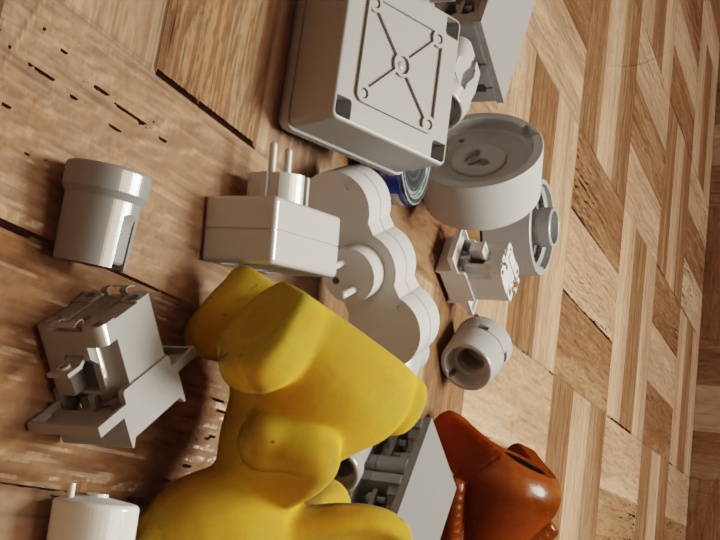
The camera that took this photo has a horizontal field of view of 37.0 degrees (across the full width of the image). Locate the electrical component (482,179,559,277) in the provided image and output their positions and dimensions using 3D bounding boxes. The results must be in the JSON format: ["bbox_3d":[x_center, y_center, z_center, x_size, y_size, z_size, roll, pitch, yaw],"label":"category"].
[{"bbox_3d":[0.170,-0.044,1.101,0.108,0.060,0.108,2,90,-66],"label":"electrical component"}]

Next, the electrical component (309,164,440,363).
[{"bbox_3d":[0.000,0.000,0.710,0.074,0.052,0.138,-27,95,-63],"label":"electrical component"}]

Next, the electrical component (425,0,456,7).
[{"bbox_3d":[0.031,-0.198,0.771,0.083,0.076,0.047,53,45,-54],"label":"electrical component"}]

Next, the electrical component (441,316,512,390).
[{"bbox_3d":[0.105,0.077,0.980,0.047,0.055,0.055,-43,130,-52],"label":"electrical component"}]

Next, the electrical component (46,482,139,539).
[{"bbox_3d":[-0.127,0.139,0.499,0.040,0.040,0.078,27,68,-63],"label":"electrical component"}]

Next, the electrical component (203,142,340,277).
[{"bbox_3d":[-0.050,-0.038,0.643,0.083,0.047,0.075,14,79,-65],"label":"electrical component"}]

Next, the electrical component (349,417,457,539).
[{"bbox_3d":[0.012,0.189,0.777,0.150,0.062,0.089,-65,147,-40],"label":"electrical component"}]

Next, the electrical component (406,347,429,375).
[{"bbox_3d":[0.029,0.058,0.824,0.079,0.044,0.077,40,56,-60],"label":"electrical component"}]

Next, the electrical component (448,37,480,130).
[{"bbox_3d":[0.063,-0.150,0.868,0.078,0.058,0.057,64,34,-46],"label":"electrical component"}]

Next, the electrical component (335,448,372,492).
[{"bbox_3d":[-0.013,0.127,0.748,0.046,0.040,0.040,-53,138,-60],"label":"electrical component"}]

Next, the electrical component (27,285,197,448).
[{"bbox_3d":[-0.118,0.044,0.509,0.081,0.042,0.063,-44,129,-57],"label":"electrical component"}]

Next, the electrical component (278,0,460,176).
[{"bbox_3d":[0.008,-0.131,0.713,0.109,0.056,0.108,18,74,-42],"label":"electrical component"}]

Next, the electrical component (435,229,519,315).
[{"bbox_3d":[0.108,0.001,0.968,0.081,0.064,0.042,65,37,-45],"label":"electrical component"}]

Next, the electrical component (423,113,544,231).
[{"bbox_3d":[0.101,-0.077,0.902,0.108,0.108,0.060,-62,151,-43],"label":"electrical component"}]

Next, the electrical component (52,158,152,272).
[{"bbox_3d":[-0.121,-0.025,0.501,0.040,0.040,0.046,21,79,-64],"label":"electrical component"}]

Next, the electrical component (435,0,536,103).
[{"bbox_3d":[0.103,-0.229,0.942,0.089,0.062,0.150,64,37,-45],"label":"electrical component"}]
